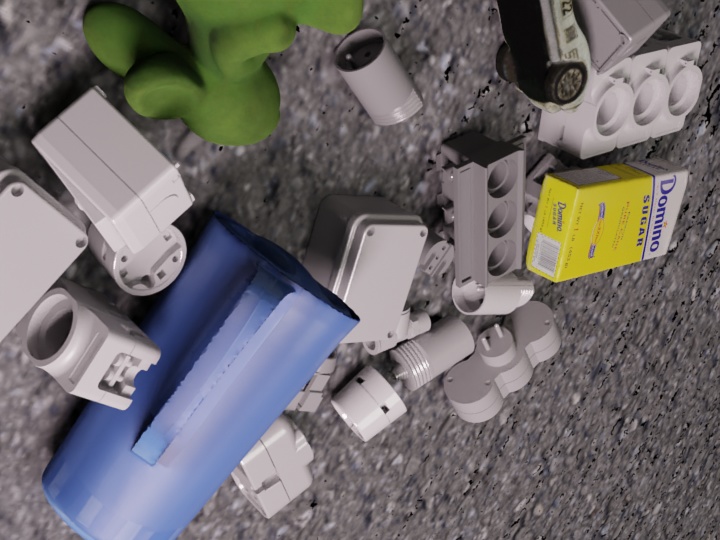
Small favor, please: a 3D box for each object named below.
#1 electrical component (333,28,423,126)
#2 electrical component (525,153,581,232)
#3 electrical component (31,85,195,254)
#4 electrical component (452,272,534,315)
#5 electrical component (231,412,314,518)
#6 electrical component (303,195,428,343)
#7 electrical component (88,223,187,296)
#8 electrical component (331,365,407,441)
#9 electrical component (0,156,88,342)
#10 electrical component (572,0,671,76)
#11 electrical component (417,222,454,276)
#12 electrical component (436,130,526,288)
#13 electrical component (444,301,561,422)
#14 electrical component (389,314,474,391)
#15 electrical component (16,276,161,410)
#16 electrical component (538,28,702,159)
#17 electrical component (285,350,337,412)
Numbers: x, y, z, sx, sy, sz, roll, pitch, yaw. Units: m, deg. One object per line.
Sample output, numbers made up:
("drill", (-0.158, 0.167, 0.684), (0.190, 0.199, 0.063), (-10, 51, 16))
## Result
("electrical component", (0.017, -0.142, 0.824), (0.043, 0.043, 0.081), (-48, 138, -8))
("electrical component", (0.191, -0.058, 1.031), (0.055, 0.050, 0.089), (-48, 138, -9))
("electrical component", (-0.162, -0.064, 0.679), (0.061, 0.096, 0.061), (-44, 166, -12))
("electrical component", (0.132, 0.021, 1.032), (0.081, 0.043, 0.043), (1, 114, -43))
("electrical component", (-0.080, 0.157, 0.918), (0.059, 0.054, 0.095), (-36, 135, -20))
("electrical component", (0.000, 0.000, 0.889), (0.078, 0.057, 0.113), (-1, 116, -42))
("electrical component", (-0.156, -0.017, 0.743), (0.055, 0.047, 0.055), (-22, 129, -31))
("electrical component", (0.007, 0.122, 0.975), (0.047, 0.055, 0.055), (-39, 136, -11))
("electrical component", (-0.236, -0.009, 0.668), (0.113, 0.057, 0.078), (-49, 138, -6))
("electrical component", (0.206, -0.227, 0.909), (0.061, 0.096, 0.061), (-35, 173, -21))
("electrical component", (0.054, -0.019, 0.933), (0.040, 0.046, 0.040), (-22, 129, -31))
("electrical component", (0.105, -0.055, 0.945), (0.079, 0.063, 0.121), (-27, 131, -28))
("electrical component", (0.139, 0.082, 1.070), (0.138, 0.052, 0.073), (-43, 137, -13))
("electrical component", (0.063, 0.079, 1.006), (0.081, 0.043, 0.043), (-30, 132, -25))
("electrical component", (-0.187, 0.046, 0.724), (0.056, 0.089, 0.050), (30, 93, -48))
("electrical component", (0.246, -0.166, 1.003), (0.150, 0.062, 0.089), (-18, 126, -34))
("electrical component", (-0.050, 0.085, 0.907), (0.066, 0.048, 0.055), (12, 115, -46))
